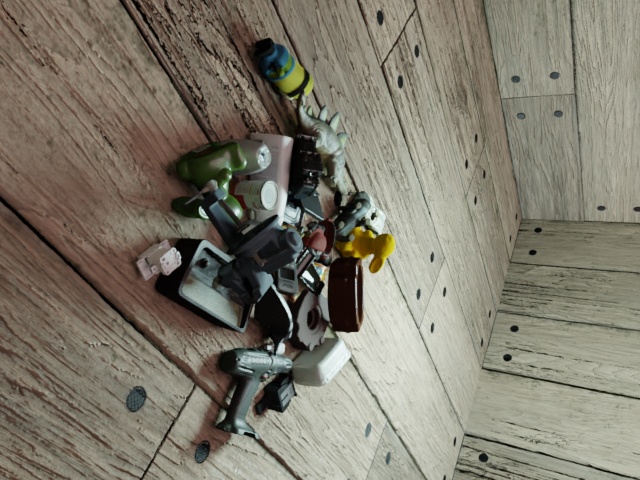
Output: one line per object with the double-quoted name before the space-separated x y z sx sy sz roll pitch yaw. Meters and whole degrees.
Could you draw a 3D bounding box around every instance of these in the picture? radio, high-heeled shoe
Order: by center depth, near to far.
"radio" -0.227 0.096 1.137 0.229 0.073 0.131 47 56 -50
"high-heeled shoe" -0.103 0.163 1.289 0.145 0.086 0.248 -83 175 -55

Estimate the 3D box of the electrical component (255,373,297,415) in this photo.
"electrical component" -0.112 0.401 1.379 0.119 0.048 0.074 -35 122 -53

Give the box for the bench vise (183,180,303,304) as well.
"bench vise" -0.157 -0.003 1.030 0.240 0.224 0.129 54 42 -12

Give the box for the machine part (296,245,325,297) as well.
"machine part" -0.029 0.082 1.336 0.084 0.039 0.138 -59 138 -32

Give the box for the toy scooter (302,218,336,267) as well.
"toy scooter" -0.003 -0.004 1.471 0.183 0.075 0.135 29 74 -66

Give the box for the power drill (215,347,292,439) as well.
"power drill" -0.156 0.359 1.271 0.231 0.086 0.207 36 68 -49

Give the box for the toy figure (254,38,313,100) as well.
"toy figure" -0.085 -0.405 1.291 0.180 0.089 0.082 44 62 -54

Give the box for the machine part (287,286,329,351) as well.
"machine part" -0.034 0.214 1.472 0.179 0.056 0.179 -6 97 -57

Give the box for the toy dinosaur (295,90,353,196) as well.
"toy dinosaur" 0.018 -0.232 1.462 0.470 0.105 0.198 67 36 -52

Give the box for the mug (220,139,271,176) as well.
"mug" -0.157 -0.186 1.186 0.109 0.107 0.080 -48 133 -42

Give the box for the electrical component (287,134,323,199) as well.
"electrical component" -0.044 -0.167 1.278 0.058 0.115 0.134 4 60 -25

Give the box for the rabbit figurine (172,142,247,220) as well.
"rabbit figurine" -0.213 -0.098 1.095 0.159 0.121 0.170 -41 124 -40

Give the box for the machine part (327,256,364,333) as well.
"machine part" 0.077 0.155 1.557 0.201 0.087 0.201 -37 127 -76

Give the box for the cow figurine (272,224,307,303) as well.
"cow figurine" -0.081 0.044 1.354 0.127 0.086 0.194 -46 128 -37

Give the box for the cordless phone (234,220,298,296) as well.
"cordless phone" -0.118 0.049 1.183 0.146 0.088 0.184 15 36 -21

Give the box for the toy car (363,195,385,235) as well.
"toy car" 0.165 -0.082 1.752 0.201 0.056 0.073 43 57 -50

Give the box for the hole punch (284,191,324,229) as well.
"hole punch" -0.059 -0.097 1.386 0.142 0.092 0.116 27 45 -49

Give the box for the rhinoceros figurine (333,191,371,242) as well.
"rhinoceros figurine" 0.092 -0.069 1.593 0.073 0.112 0.190 48 64 -19

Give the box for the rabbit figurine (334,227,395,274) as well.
"rabbit figurine" 0.151 0.025 1.635 0.122 0.173 0.162 -57 134 -43
